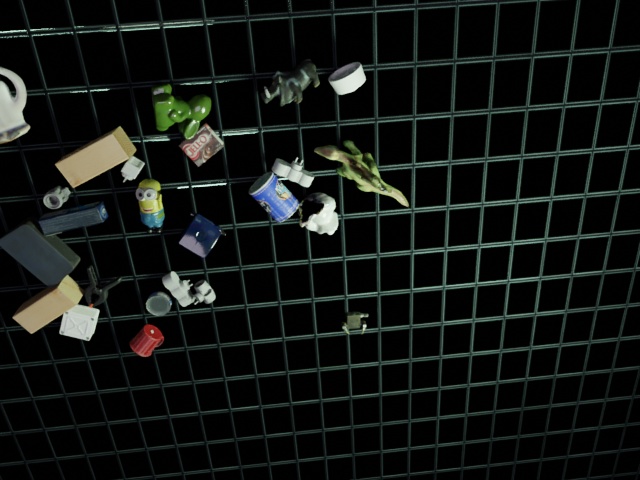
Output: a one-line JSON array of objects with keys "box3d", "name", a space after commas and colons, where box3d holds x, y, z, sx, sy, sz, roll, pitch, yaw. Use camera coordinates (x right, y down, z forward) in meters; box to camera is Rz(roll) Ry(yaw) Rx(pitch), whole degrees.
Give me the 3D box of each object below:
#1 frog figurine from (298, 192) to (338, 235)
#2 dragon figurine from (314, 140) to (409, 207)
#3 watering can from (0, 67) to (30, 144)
[{"box3d": [0.005, -0.088, 1.748, 0.158, 0.124, 0.136, 19, 109, -53], "name": "frog figurine"}, {"box3d": [0.156, -0.191, 1.624, 0.408, 0.247, 0.121, 31, 105, -16], "name": "dragon figurine"}, {"box3d": [-1.011, -0.377, 1.503, 0.347, 0.106, 0.220, -16, 116, 2], "name": "watering can"}]
